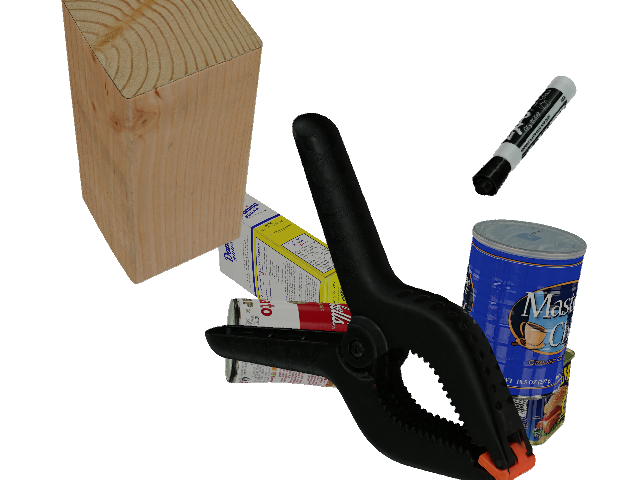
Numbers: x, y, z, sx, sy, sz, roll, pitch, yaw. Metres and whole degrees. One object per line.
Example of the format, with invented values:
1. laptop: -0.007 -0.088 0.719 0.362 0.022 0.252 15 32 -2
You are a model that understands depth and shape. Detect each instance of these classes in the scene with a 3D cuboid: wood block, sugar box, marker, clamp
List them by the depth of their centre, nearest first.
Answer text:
1. clamp: 0.029 0.042 0.557 0.210 0.165 0.036 35 32 31
2. wood block: -0.105 -0.072 0.697 0.090 0.090 0.206 -25 -26 -21
3. marker: 0.141 -0.072 0.737 0.020 0.020 0.121 0 41 49
4. sugar box: -0.037 0.027 1.092 0.048 0.093 0.176 -25 43 -31

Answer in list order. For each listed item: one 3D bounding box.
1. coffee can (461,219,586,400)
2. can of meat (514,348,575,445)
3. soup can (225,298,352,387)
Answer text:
1. coffee can: 0.181 0.062 0.984 0.103 0.140 0.103 6 16 -2
2. can of meat: 0.235 0.167 1.167 0.058 0.084 0.101 11 16 30
3. soup can: -0.021 0.081 0.839 0.102 0.068 0.068 4 -1 -10
